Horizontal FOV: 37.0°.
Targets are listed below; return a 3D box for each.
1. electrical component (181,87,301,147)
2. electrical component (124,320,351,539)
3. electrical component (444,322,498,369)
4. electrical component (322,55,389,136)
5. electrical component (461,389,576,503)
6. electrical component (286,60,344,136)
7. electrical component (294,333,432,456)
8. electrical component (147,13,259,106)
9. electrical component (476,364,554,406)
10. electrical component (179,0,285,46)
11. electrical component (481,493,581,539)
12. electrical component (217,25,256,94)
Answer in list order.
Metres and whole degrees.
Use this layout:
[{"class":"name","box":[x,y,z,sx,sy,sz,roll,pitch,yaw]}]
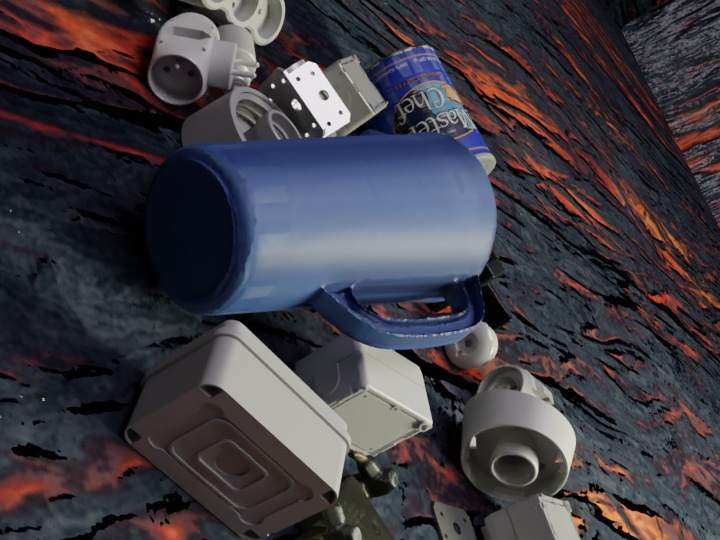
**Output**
[{"class":"electrical component","box":[-0.079,-0.092,0.839,0.108,0.060,0.108,43,28,-30]},{"class":"electrical component","box":[-0.068,0.093,0.620,0.113,0.078,0.057,46,29,-24]},{"class":"electrical component","box":[0.111,0.071,1.026,0.048,0.048,0.062,65,18,16]},{"class":"electrical component","box":[-0.018,-0.166,1.051,0.061,0.061,0.096,55,17,-7]},{"class":"electrical component","box":[0.133,0.148,0.913,0.099,0.099,0.064,49,32,-19]},{"class":"electrical component","box":[-0.046,-0.147,0.987,0.081,0.043,0.043,55,24,-6]},{"class":"electrical component","box":[0.006,0.090,0.781,0.096,0.062,0.061,34,33,-41]},{"class":"electrical component","box":[-0.119,-0.162,0.840,0.079,0.043,0.077,9,36,-3]},{"class":"electrical component","box":[0.146,0.125,1.009,0.057,0.058,0.078,43,28,-34]},{"class":"electrical component","box":[-0.129,-0.243,0.935,0.074,0.052,0.138,21,0,25]},{"class":"electrical component","box":[0.148,0.229,0.893,0.096,0.061,0.061,31,35,-59]},{"class":"electrical component","box":[-0.107,-0.172,0.906,0.040,0.040,0.078,34,33,-41]}]
